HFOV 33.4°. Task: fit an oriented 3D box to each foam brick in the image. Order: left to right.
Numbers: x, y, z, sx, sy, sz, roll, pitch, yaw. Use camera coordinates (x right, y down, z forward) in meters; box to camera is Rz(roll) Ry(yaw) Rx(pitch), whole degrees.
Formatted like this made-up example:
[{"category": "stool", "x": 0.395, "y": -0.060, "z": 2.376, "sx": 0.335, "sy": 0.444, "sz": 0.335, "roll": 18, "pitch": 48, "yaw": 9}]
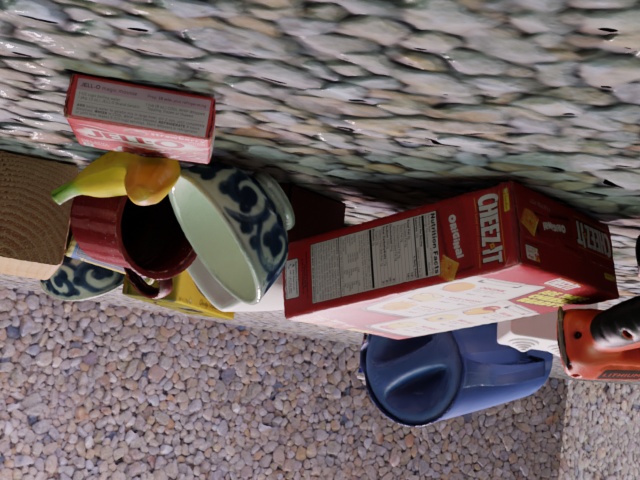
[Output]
[{"category": "foam brick", "x": -0.022, "y": -0.015, "z": 0.909, "sx": 0.053, "sy": 0.051, "sz": 0.078, "roll": 1, "pitch": 169, "yaw": 38}]

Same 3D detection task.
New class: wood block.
[{"category": "wood block", "x": -0.285, "y": -0.018, "z": 1.002, "sx": 0.090, "sy": 0.091, "sz": 0.206, "roll": 11, "pitch": 171, "yaw": -16}]

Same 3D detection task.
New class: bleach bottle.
[{"category": "bleach bottle", "x": -0.061, "y": 0.028, "z": 1.156, "sx": 0.068, "sy": 0.102, "sz": 0.250, "roll": -37, "pitch": 167, "yaw": 13}]

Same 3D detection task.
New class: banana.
[{"category": "banana", "x": -0.136, "y": -0.045, "z": 0.772, "sx": 0.037, "sy": 0.069, "sz": 0.198, "roll": 51, "pitch": 158, "yaw": -18}]

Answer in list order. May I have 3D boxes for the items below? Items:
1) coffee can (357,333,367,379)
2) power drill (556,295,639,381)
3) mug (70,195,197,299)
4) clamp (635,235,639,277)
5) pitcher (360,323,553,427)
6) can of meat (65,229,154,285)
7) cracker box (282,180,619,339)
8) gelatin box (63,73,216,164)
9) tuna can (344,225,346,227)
[{"category": "coffee can", "x": 0.106, "y": 0.112, "z": 1.350, "sx": 0.103, "sy": 0.140, "sz": 0.103, "roll": 8, "pitch": 172, "yaw": 1}, {"category": "power drill", "x": 0.278, "y": 0.056, "z": 0.780, "sx": 0.184, "sy": 0.057, "sz": 0.188, "roll": 7, "pitch": 157, "yaw": -21}, {"category": "mug", "x": -0.153, "y": -0.006, "z": 0.899, "sx": 0.082, "sy": 0.117, "sz": 0.093, "roll": 8, "pitch": -152, "yaw": 45}, {"category": "clamp", "x": 0.300, "y": 0.005, "z": 0.789, "sx": 0.120, "sy": 0.039, "sz": 0.171, "roll": 13, "pitch": 170, "yaw": -7}, {"category": "pitcher", "x": 0.178, "y": 0.140, "z": 1.235, "sx": 0.242, "sy": 0.145, "sz": 0.149, "roll": 2, "pitch": -136, "yaw": -50}, {"category": "can of meat", "x": -0.196, "y": 0.000, "z": 1.013, "sx": 0.083, "sy": 0.057, "sz": 0.102, "roll": 18, "pitch": 180, "yaw": -17}, {"category": "cracker box", "x": 0.101, "y": 0.023, "z": 0.847, "sx": 0.214, "sy": 0.072, "sz": 0.163, "roll": -16, "pitch": 160, "yaw": 36}, {"category": "gelatin box", "x": -0.110, "y": -0.073, "z": 0.666, "sx": 0.089, "sy": 0.030, "sz": 0.073, "roll": 8, "pitch": 172, "yaw": -5}, {"category": "tuna can", "x": -0.007, "y": 0.001, "z": 1.067, "sx": 0.086, "sy": 0.034, "sz": 0.086, "roll": 8, "pitch": 172, "yaw": 1}]
